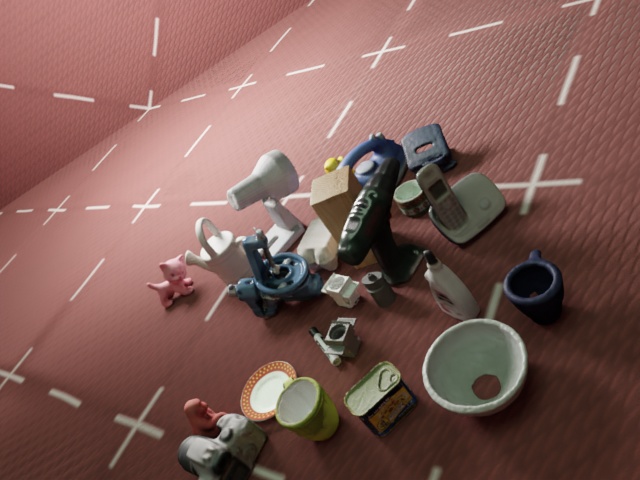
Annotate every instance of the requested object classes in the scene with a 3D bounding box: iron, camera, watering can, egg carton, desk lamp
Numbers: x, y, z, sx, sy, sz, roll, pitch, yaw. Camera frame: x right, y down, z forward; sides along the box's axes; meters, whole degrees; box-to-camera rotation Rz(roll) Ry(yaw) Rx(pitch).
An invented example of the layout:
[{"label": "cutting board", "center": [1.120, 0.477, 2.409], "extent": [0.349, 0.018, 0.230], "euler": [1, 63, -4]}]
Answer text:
[{"label": "iron", "center": [0.117, -0.181, 1.404], "extent": [0.259, 0.142, 0.118], "euler": [-49, 37, -17]}, {"label": "camera", "center": [-0.195, 0.385, 1.051], "extent": [0.136, 0.101, 0.143], "euler": [1, 50, 41]}, {"label": "watering can", "center": [-0.254, 0.029, 1.428], "extent": [0.173, 0.195, 0.100], "euler": [-35, 35, 1]}, {"label": "egg carton", "center": [0.012, 0.005, 1.341], "extent": [0.107, 0.070, 0.150], "euler": [-5, 46, 36]}, {"label": "desk lamp", "center": [-0.125, -0.090, 1.439], "extent": [0.117, 0.214, 0.203], "euler": [18, 62, 49]}]

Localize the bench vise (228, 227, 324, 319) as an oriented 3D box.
[{"label": "bench vise", "center": [-0.124, 0.079, 1.239], "extent": [0.207, 0.220, 0.121], "euler": [-30, 36, 9]}]

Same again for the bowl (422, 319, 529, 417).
[{"label": "bowl", "center": [0.251, 0.212, 0.900], "extent": [0.167, 0.075, 0.167], "euler": [-22, 37, 19]}]

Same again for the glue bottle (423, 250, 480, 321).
[{"label": "glue bottle", "center": [0.217, 0.075, 0.999], "extent": [0.077, 0.174, 0.037], "euler": [19, 62, 49]}]

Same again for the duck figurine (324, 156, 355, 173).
[{"label": "duck figurine", "center": [0.040, -0.173, 1.508], "extent": [0.077, 0.086, 0.105], "euler": [17, 60, 48]}]

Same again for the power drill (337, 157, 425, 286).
[{"label": "power drill", "center": [0.130, -0.020, 1.150], "extent": [0.075, 0.209, 0.230], "euler": [8, 54, 45]}]

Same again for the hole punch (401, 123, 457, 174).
[{"label": "hole punch", "center": [0.257, -0.211, 1.365], "extent": [0.108, 0.091, 0.101], "euler": [-22, 38, 19]}]

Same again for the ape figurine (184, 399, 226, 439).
[{"label": "ape figurine", "center": [-0.231, 0.348, 1.131], "extent": [0.076, 0.092, 0.077], "euler": [-44, 36, -11]}]

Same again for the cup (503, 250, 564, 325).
[{"label": "cup", "center": [0.359, 0.084, 0.939], "extent": [0.091, 0.095, 0.118], "euler": [-9, 43, 33]}]

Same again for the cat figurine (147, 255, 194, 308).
[{"label": "cat figurine", "center": [-0.401, 0.102, 1.533], "extent": [0.128, 0.118, 0.067], "euler": [-33, 35, 4]}]

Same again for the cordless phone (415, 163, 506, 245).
[{"label": "cordless phone", "center": [0.274, -0.096, 1.137], "extent": [0.147, 0.186, 0.093], "euler": [-41, 36, -7]}]
